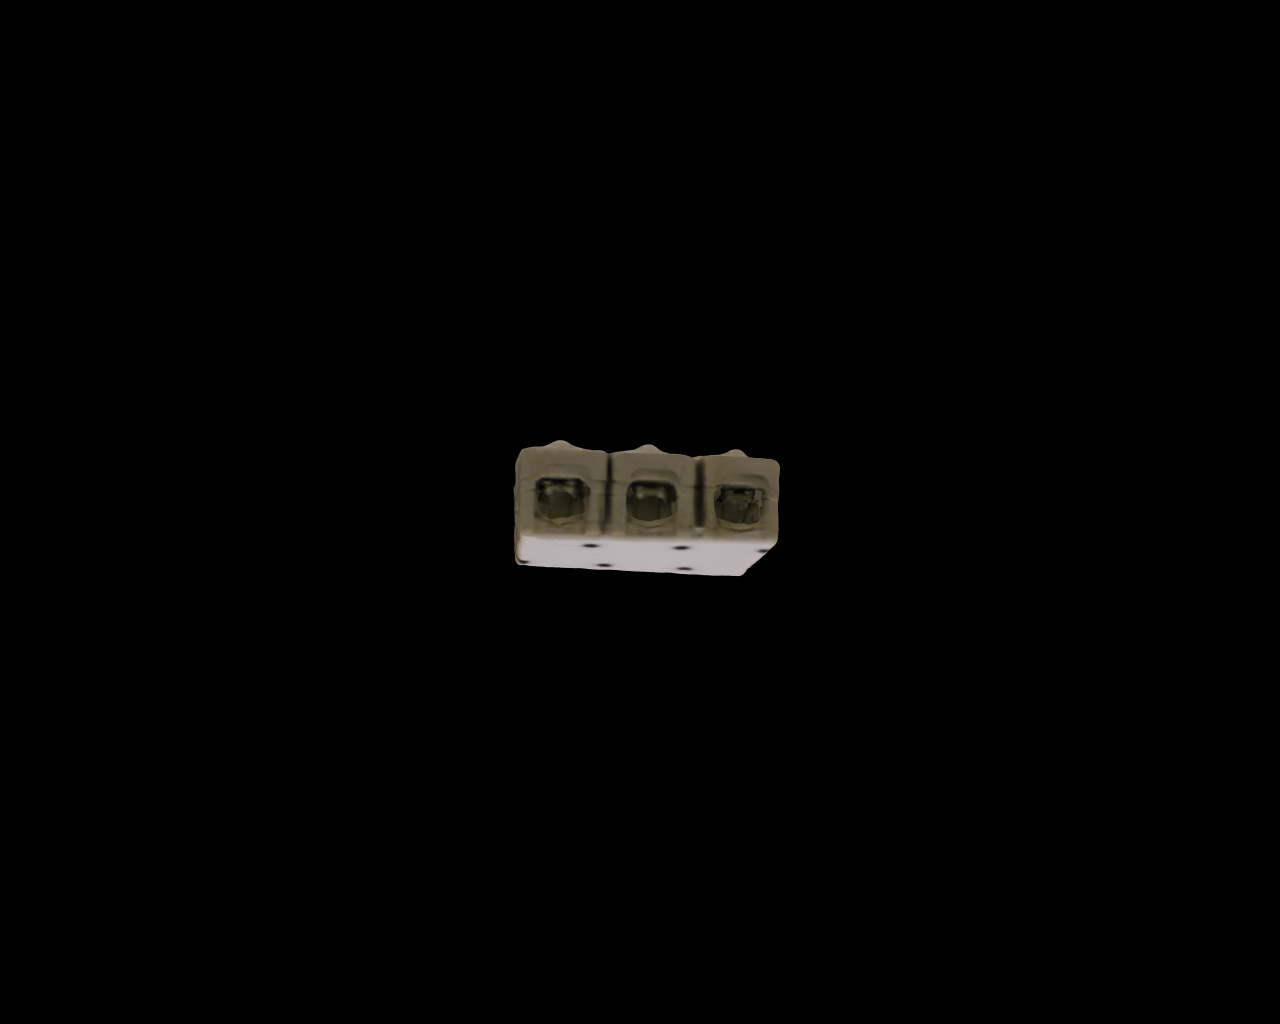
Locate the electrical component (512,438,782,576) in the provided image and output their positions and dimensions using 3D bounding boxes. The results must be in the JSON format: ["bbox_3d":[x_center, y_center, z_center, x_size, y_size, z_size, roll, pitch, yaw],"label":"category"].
[{"bbox_3d":[0.001,-0.003,0.650,0.150,0.062,0.089,3,-15,-9],"label":"electrical component"}]
